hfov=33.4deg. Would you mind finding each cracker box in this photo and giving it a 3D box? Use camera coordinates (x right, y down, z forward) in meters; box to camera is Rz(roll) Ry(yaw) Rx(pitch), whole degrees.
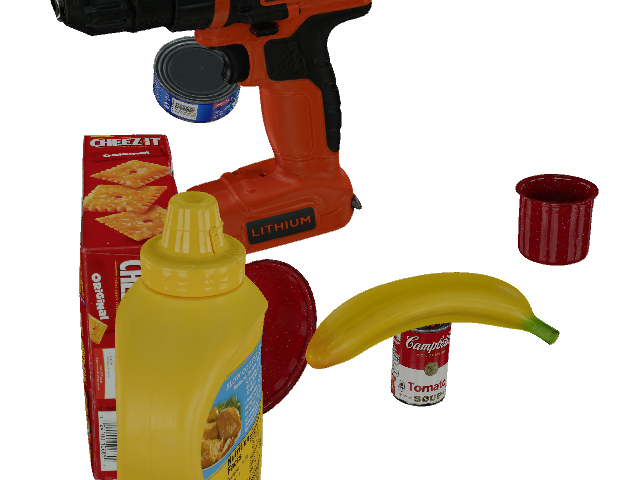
[{"bbox_3d":[-0.127,0.035,0.737,0.072,0.164,0.214,-2,24,-10],"label":"cracker box"}]

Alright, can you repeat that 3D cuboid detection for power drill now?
[{"bbox_3d":[-0.046,-0.081,0.580,0.184,0.188,0.057,-14,39,-19],"label":"power drill"}]

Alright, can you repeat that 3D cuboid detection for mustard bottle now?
[{"bbox_3d":[-0.053,0.072,0.442,0.058,0.192,0.096,9,23,13],"label":"mustard bottle"}]

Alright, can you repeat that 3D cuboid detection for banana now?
[{"bbox_3d":[0.074,0.053,0.765,0.197,0.037,0.070,-5,32,-21],"label":"banana"}]

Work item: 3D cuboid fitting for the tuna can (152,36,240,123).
[{"bbox_3d":[-0.119,-0.155,1.031,0.086,0.086,0.034,0,-34,-12],"label":"tuna can"}]

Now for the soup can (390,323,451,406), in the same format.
[{"bbox_3d":[0.119,0.137,1.270,0.068,0.102,0.068,1,22,-1],"label":"soup can"}]

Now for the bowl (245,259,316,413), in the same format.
[{"bbox_3d":[-0.083,0.084,0.993,0.162,0.162,0.055,0,-21,40],"label":"bowl"}]

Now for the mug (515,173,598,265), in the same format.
[{"bbox_3d":[0.279,-0.027,1.241,0.093,0.081,0.117,21,33,40],"label":"mug"}]
